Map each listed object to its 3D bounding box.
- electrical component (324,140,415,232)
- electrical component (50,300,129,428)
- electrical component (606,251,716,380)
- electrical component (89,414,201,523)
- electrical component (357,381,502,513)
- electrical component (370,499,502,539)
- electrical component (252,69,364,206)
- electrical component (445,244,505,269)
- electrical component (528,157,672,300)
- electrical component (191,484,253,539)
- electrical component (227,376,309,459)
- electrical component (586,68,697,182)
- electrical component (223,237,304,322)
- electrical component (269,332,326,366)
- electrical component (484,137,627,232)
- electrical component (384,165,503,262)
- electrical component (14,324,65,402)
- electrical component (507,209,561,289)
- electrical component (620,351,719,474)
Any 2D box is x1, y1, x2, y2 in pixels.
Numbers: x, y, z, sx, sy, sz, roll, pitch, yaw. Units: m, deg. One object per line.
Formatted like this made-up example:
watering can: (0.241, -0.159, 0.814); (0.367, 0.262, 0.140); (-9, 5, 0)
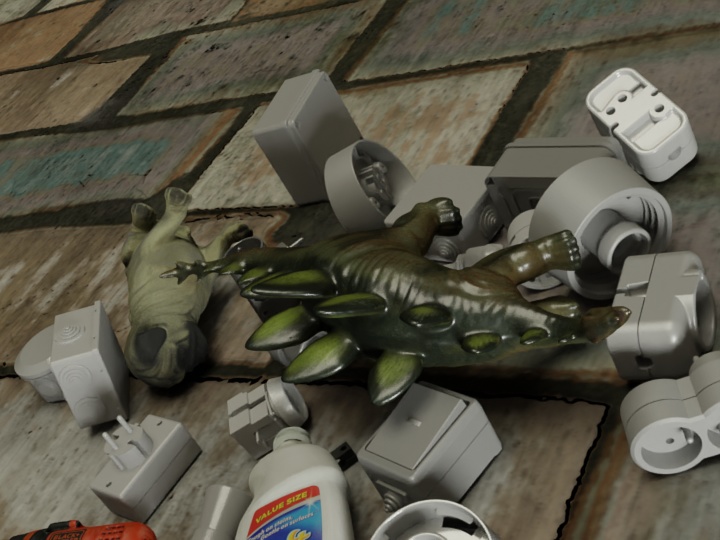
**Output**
electrical component: (0.011, -0.079, 1.066); (0.064, 0.099, 0.099); (-20, 33, 25)
electrical component: (-0.260, 0.092, 1.037); (0.048, 0.099, 0.099); (-15, 33, -2)
electrical component: (0.223, 0.033, 0.787); (0.059, 0.053, 0.095); (-6, 40, 33)
electrical component: (-0.192, 0.156, 0.917); (0.047, 0.075, 0.083); (6, 47, 42)
electrical component: (0.045, 0.133, 0.780); (0.062, 0.061, 0.096); (14, 52, 48)
electrical component: (0.051, 0.201, 0.703); (0.099, 0.064, 0.099); (-14, 49, 16)
electrical component: (-0.055, -0.146, 1.193); (0.056, 0.108, 0.108); (-9, 38, 32)
electrical component: (0.100, -0.003, 0.947); (0.061, 0.035, 0.035); (-9, 38, 32)
electrical component: (0.195, -0.027, 0.846); (0.108, 0.108, 0.060); (-33, 39, -6)
electrical component: (-0.109, 0.203, 0.823); (0.044, 0.044, 0.065); (-7, 44, 31)
electrical component: (-0.077, 0.121, 0.906); (0.055, 0.048, 0.066); (-32, 32, 10)
electrical component: (0.252, -0.127, 0.960); (0.054, 0.059, 0.095); (-39, 52, 4)
electrical component: (-0.081, 0.000, 1.043); (0.079, 0.077, 0.043); (-38, 33, -12)
electrical component: (-0.052, 0.068, 0.958); (0.045, 0.045, 0.055); (-44, 35, -22)
electrical component: (0.177, -0.071, 0.940); (0.113, 0.078, 0.057); (5, 47, 42)
electrical component: (0.086, -0.052, 1.012); (0.100, 0.048, 0.099); (8, 48, 43)
electrical component: (-0.312, 0.094, 1.116); (0.080, 0.051, 0.080); (-20, 34, 14)
electrical component: (0.152, -0.019, 0.912); (0.055, 0.055, 0.047); (-20, 30, 14)
electrical component: (0.241, 0.079, 0.712); (0.138, 0.052, 0.073); (-20, 34, 15)
